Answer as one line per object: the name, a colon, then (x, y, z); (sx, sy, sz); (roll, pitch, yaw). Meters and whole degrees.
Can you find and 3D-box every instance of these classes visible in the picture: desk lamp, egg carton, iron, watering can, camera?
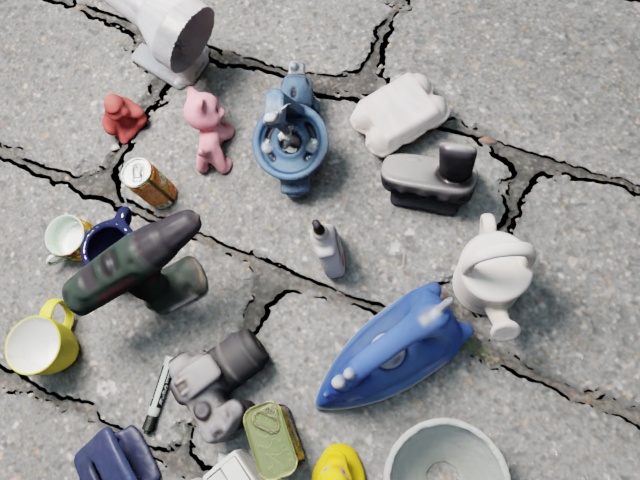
desk lamp: (-0.264, -0.349, 0.966); (0.203, 0.214, 0.118); (31, 81, 16)
egg carton: (0.129, -0.205, 0.940); (0.150, 0.069, 0.107); (-32, 72, -1)
iron: (0.089, 0.161, 0.803); (0.258, 0.141, 0.118); (-36, 72, -2)
watering can: (0.243, 0.047, 0.785); (0.101, 0.194, 0.172); (-26, 72, 1)
camera: (-0.139, 0.206, 0.847); (0.137, 0.101, 0.143); (-36, 72, -2)

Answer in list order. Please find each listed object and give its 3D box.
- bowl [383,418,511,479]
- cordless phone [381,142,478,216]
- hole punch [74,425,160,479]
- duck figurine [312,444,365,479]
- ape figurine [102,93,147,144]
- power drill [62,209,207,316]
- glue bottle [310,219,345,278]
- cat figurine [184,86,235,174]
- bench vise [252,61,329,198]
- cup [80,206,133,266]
bowl: (0.170, 0.328, 0.778); (0.167, 0.075, 0.167); (-2, 74, 8)
cordless phone: (0.162, -0.112, 0.847); (0.147, 0.185, 0.094); (8, 75, 11)
hole punch: (-0.306, 0.341, 0.839); (0.101, 0.091, 0.108); (-36, 72, -2)
duck figurine: (0.022, 0.339, 0.792); (0.077, 0.086, 0.104); (4, 75, 10)
ape figurine: (-0.351, -0.224, 1.007); (0.077, 0.092, 0.076); (-5, 73, 8)
power drill: (-0.249, 0.045, 0.853); (0.229, 0.208, 0.075); (-29, 72, 0)
glue bottle: (0.008, 0.003, 0.844); (0.037, 0.173, 0.078); (-14, 72, 5)
cat figurine: (-0.192, -0.189, 0.959); (0.067, 0.118, 0.128); (-3, 74, 8)
bench vise: (-0.059, -0.192, 0.886); (0.121, 0.220, 0.207); (-16, 72, 4)
cup: (-0.321, 0.010, 0.934); (0.091, 0.095, 0.118); (13, 76, 12)
